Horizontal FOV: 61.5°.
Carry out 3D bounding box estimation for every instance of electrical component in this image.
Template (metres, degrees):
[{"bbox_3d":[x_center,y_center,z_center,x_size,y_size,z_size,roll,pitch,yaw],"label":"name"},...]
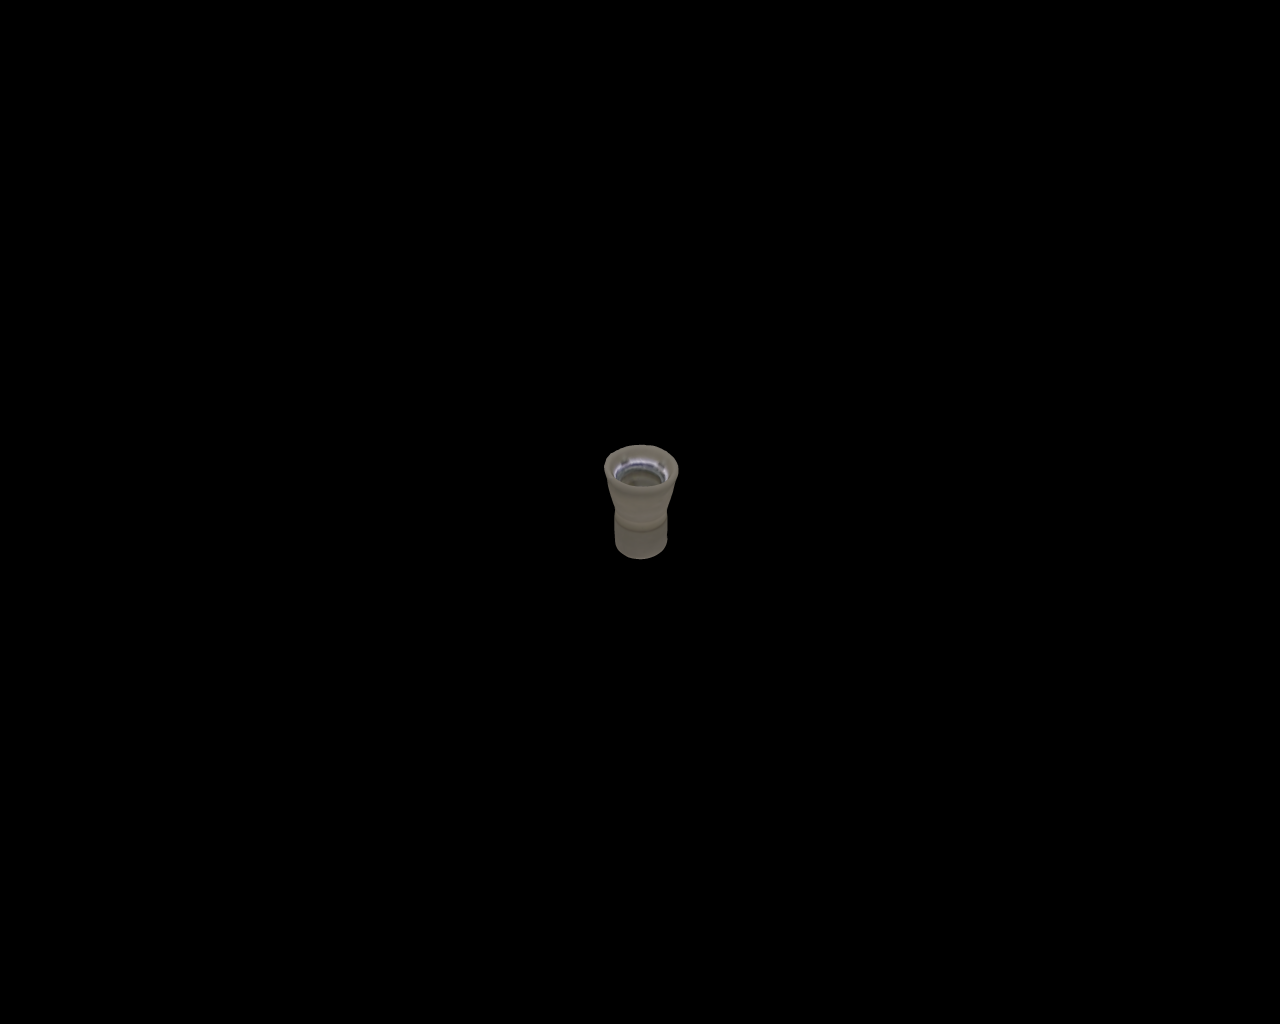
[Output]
[{"bbox_3d":[0.001,-0.003,0.650,0.044,0.065,0.044,0,39,0],"label":"electrical component"}]
